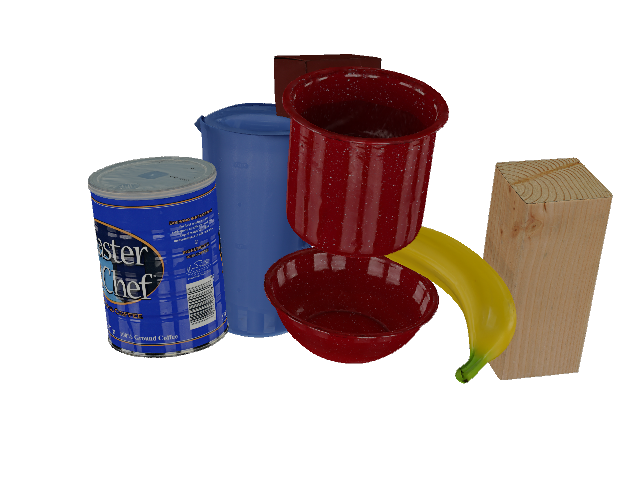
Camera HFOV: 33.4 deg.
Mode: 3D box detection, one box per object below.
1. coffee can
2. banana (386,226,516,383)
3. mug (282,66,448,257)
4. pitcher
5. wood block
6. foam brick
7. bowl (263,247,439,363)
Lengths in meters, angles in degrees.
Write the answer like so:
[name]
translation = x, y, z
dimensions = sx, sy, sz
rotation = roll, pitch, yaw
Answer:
[coffee can]
translation = -0.131, 0.011, 0.878
dimensions = 0.103, 0.140, 0.103
rotation = -3, 19, 1
[banana]
translation = 0.096, 0.031, 0.800
dimensions = 0.069, 0.037, 0.198
rotation = -9, 32, -15
[mug]
translation = 0.027, -0.050, 0.623
dimensions = 0.093, 0.081, 0.117
rotation = 16, 36, 17
[pitcher]
translation = -0.057, -0.020, 1.159
dimensions = 0.144, 0.243, 0.149
rotation = -4, 22, -17
[wood block]
translation = 0.220, 0.030, 1.082
dimensions = 0.090, 0.206, 0.090
rotation = -4, 30, -11
[foam brick]
translation = 0.006, -0.130, 0.904
dimensions = 0.078, 0.051, 0.053
rotation = -7, 16, -31
[bowl]
translation = 0.026, 0.066, 0.990
dimensions = 0.162, 0.055, 0.162
rotation = 4, 28, -3
